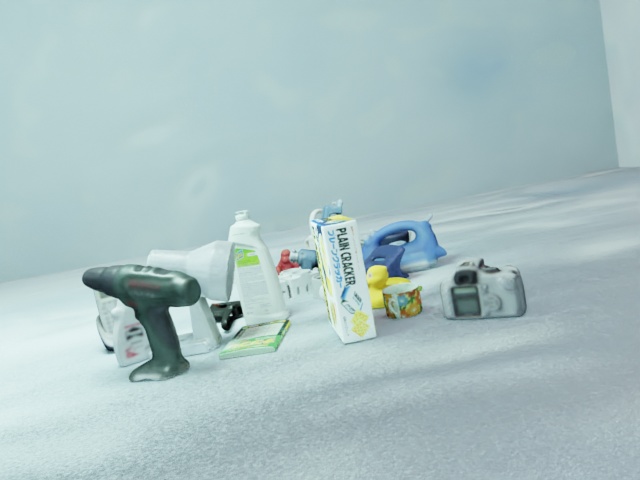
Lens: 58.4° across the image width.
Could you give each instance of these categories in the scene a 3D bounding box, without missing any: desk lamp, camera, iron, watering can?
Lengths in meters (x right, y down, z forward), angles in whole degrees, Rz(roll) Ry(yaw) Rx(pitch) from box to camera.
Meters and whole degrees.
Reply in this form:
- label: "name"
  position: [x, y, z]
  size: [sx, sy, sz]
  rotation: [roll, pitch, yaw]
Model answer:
- label: "desk lamp"
  position: [-0.252, 0.114, 1.141]
  size: [0.203, 0.213, 0.118]
  rotation: [-10, 7, 0]
- label: "camera"
  position: [0.304, 0.079, 1.054]
  size: [0.142, 0.101, 0.137]
  rotation: [-7, 8, 28]
- label: "iron"
  position: [0.203, 0.016, 1.552]
  size: [0.258, 0.141, 0.118]
  rotation: [-11, 7, 0]
- label: "watering can"
  position: [0.020, 0.000, 1.747]
  size: [0.172, 0.194, 0.101]
  rotation: [-8, 8, 21]

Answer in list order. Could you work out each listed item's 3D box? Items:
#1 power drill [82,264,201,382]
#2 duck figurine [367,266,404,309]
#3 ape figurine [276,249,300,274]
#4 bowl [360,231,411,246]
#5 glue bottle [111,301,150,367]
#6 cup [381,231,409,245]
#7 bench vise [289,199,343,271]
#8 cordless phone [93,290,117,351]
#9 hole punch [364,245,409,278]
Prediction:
- label: "power drill"
  position: [-0.312, 0.141, 1.025]
  size: [0.229, 0.208, 0.076]
  rotation: [-8, 7, 19]
- label: "duck figurine"
  position: [0.133, 0.097, 1.231]
  size: [0.104, 0.086, 0.077]
  rotation: [-9, 7, 10]
- label: "ape figurine"
  position: [-0.101, 0.074, 1.752]
  size: [0.077, 0.092, 0.076]
  rotation: [-10, 7, 6]
- label: "bowl"
  position: [0.206, 0.023, 1.778]
  size: [0.167, 0.075, 0.167]
  rotation: [-10, 7, 2]
- label: "glue bottle"
  position: [-0.379, 0.158, 1.137]
  size: [0.078, 0.173, 0.037]
  rotation: [-16, 9, -39]
- label: "cup"
  position: [0.205, 0.028, 1.651]
  size: [0.117, 0.095, 0.091]
  rotation: [-11, 7, -2]
- label: "bench vise"
  position: [0.019, 0.006, 1.585]
  size: [0.208, 0.220, 0.121]
  rotation: [-13, 8, -21]
- label: "cordless phone"
  position: [-0.432, 0.144, 1.286]
  size: [0.148, 0.185, 0.094]
  rotation: [-15, 8, -30]
- label: "hole punch"
  position: [0.158, 0.064, 1.437]
  size: [0.101, 0.091, 0.108]
  rotation: [-16, 9, -40]
